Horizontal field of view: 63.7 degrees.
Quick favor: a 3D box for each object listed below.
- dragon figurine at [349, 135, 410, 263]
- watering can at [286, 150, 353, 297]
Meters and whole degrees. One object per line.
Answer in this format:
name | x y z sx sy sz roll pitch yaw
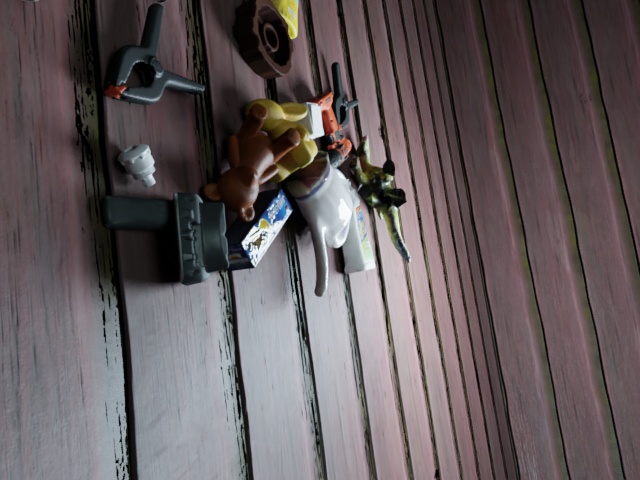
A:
dragon figurine | 0.180 -0.120 1.506 0.122 0.413 0.241 -17 -9 6
watering can | 0.004 -0.060 1.196 0.103 0.356 0.220 -12 -50 28
